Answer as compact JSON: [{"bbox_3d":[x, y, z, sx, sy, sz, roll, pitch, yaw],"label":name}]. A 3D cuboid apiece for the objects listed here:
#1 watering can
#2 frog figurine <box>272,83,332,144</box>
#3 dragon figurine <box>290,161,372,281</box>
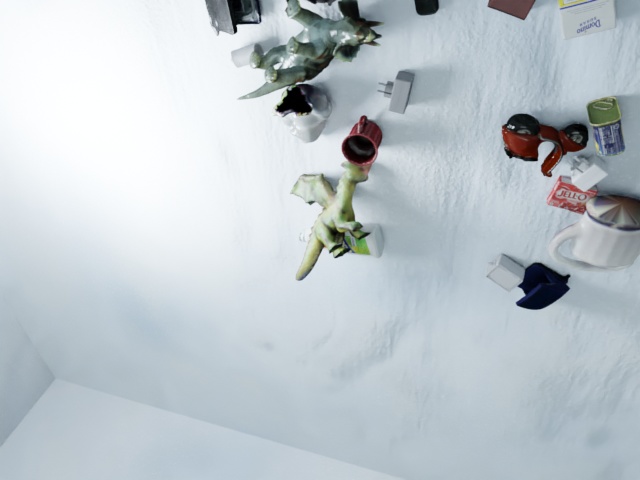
[{"bbox_3d":[0.727,-0.002,1.212,0.348,0.106,0.219,3,136,6],"label":"watering can"},{"bbox_3d":[-0.031,-0.312,1.283,0.137,0.125,0.158,-14,159,22],"label":"frog figurine"},{"bbox_3d":[0.004,-0.072,1.439,0.404,0.123,0.245,-38,74,32],"label":"dragon figurine"}]
